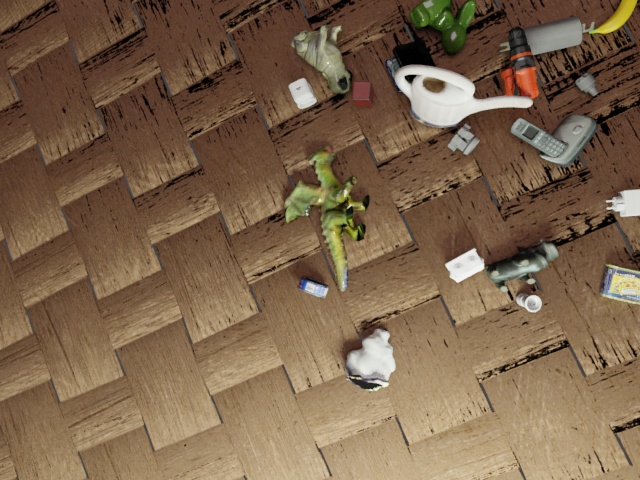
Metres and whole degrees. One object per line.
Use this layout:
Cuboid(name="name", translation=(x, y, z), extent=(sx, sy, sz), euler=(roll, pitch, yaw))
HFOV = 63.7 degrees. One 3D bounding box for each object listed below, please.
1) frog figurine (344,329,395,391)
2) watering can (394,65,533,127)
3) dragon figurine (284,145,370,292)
Cuboid(name="frog figurine", translation=(0.143, 0.331, 1.442), extent=(0.137, 0.120, 0.163), euler=(-1, 52, 20))
Cuboid(name="watering can", translation=(0.360, -0.367, 1.357), extent=(0.348, 0.222, 0.105), euler=(21, 81, 11))
Cuboid(name="dragon figurine", translation=(0.005, -0.075, 1.495), extent=(0.243, 0.121, 0.411), euler=(10, 88, 29))
